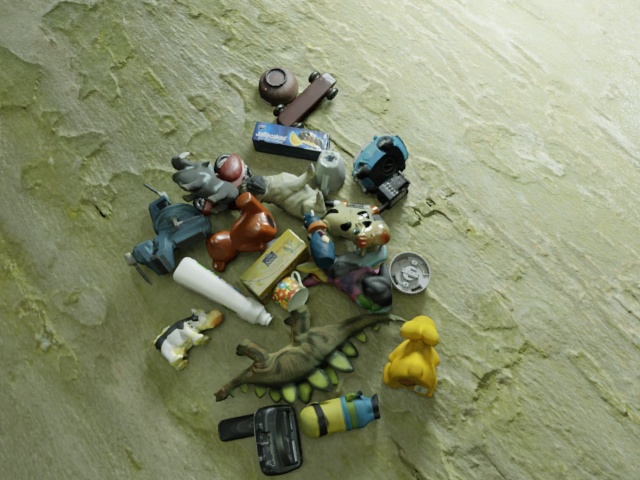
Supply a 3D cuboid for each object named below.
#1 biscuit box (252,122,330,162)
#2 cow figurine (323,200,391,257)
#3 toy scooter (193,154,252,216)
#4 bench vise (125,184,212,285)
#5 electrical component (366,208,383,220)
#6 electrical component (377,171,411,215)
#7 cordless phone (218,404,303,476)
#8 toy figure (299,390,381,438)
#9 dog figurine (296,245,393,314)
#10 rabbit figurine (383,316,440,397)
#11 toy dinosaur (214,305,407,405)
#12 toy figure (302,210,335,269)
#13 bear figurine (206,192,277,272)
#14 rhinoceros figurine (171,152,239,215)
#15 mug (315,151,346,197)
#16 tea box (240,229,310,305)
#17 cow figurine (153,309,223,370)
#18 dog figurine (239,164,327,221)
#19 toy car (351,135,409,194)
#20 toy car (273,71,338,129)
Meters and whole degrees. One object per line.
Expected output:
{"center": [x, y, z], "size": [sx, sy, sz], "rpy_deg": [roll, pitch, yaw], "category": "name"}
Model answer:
{"center": [-0.076, -0.259, 1.422], "size": [0.203, 0.062, 0.059], "rpy_deg": [11, 71, 6], "category": "biscuit box"}
{"center": [0.084, -0.029, 1.264], "size": [0.127, 0.085, 0.195], "rpy_deg": [-31, 33, -35], "category": "cow figurine"}
{"center": [-0.229, -0.130, 1.379], "size": [0.135, 0.075, 0.184], "rpy_deg": [25, 77, 17], "category": "toy scooter"}
{"center": [-0.388, -0.029, 1.339], "size": [0.224, 0.128, 0.241], "rpy_deg": [-34, 51, 4], "category": "bench vise"}
{"center": [0.134, -0.035, 1.334], "size": [0.021, 0.063, 0.094], "rpy_deg": [-38, 87, -32], "category": "electrical component"}
{"center": [0.171, -0.110, 1.354], "size": [0.119, 0.074, 0.048], "rpy_deg": [-39, 74, -6], "category": "electrical component"}
{"center": [-0.138, 0.449, 1.191], "size": [0.184, 0.088, 0.146], "rpy_deg": [-14, 71, 10], "category": "cordless phone"}
{"center": [0.043, 0.383, 1.186], "size": [0.180, 0.089, 0.082], "rpy_deg": [-11, 66, 2], "category": "toy figure"}
{"center": [0.056, 0.093, 1.269], "size": [0.219, 0.108, 0.192], "rpy_deg": [-7, 52, 6], "category": "dog figurine"}
{"center": [0.214, 0.240, 1.206], "size": [0.122, 0.162, 0.173], "rpy_deg": [12, 54, 19], "category": "rabbit figurine"}
{"center": [-0.025, 0.255, 1.232], "size": [0.471, 0.105, 0.198], "rpy_deg": [-30, 78, -7], "category": "toy dinosaur"}
{"center": [-0.004, -0.003, 1.259], "size": [0.064, 0.057, 0.154], "rpy_deg": [-34, 47, 21], "category": "toy figure"}
{"center": [-0.209, -0.013, 1.295], "size": [0.196, 0.131, 0.120], "rpy_deg": [-23, 66, 15], "category": "bear figurine"}
{"center": [-0.289, -0.144, 1.309], "size": [0.190, 0.073, 0.112], "rpy_deg": [32, 66, 13], "category": "rhinoceros figurine"}
{"center": [0.020, -0.172, 1.364], "size": [0.081, 0.107, 0.109], "rpy_deg": [17, 71, 10], "category": "mug"}
{"center": [-0.106, 0.066, 1.296], "size": [0.068, 0.098, 0.169], "rpy_deg": [40, 76, 14], "category": "tea box"}
{"center": [-0.312, 0.216, 1.277], "size": [0.098, 0.068, 0.167], "rpy_deg": [39, 77, 20], "category": "cow figurine"}
{"center": [-0.090, -0.094, 1.338], "size": [0.191, 0.121, 0.172], "rpy_deg": [-19, 85, -2], "category": "dog figurine"}
{"center": [0.140, -0.200, 1.375], "size": [0.161, 0.109, 0.103], "rpy_deg": [-45, 40, -2], "category": "toy car"}
{"center": [-0.037, -0.373, 1.463], "size": [0.089, 0.053, 0.202], "rpy_deg": [42, 83, 10], "category": "toy car"}
